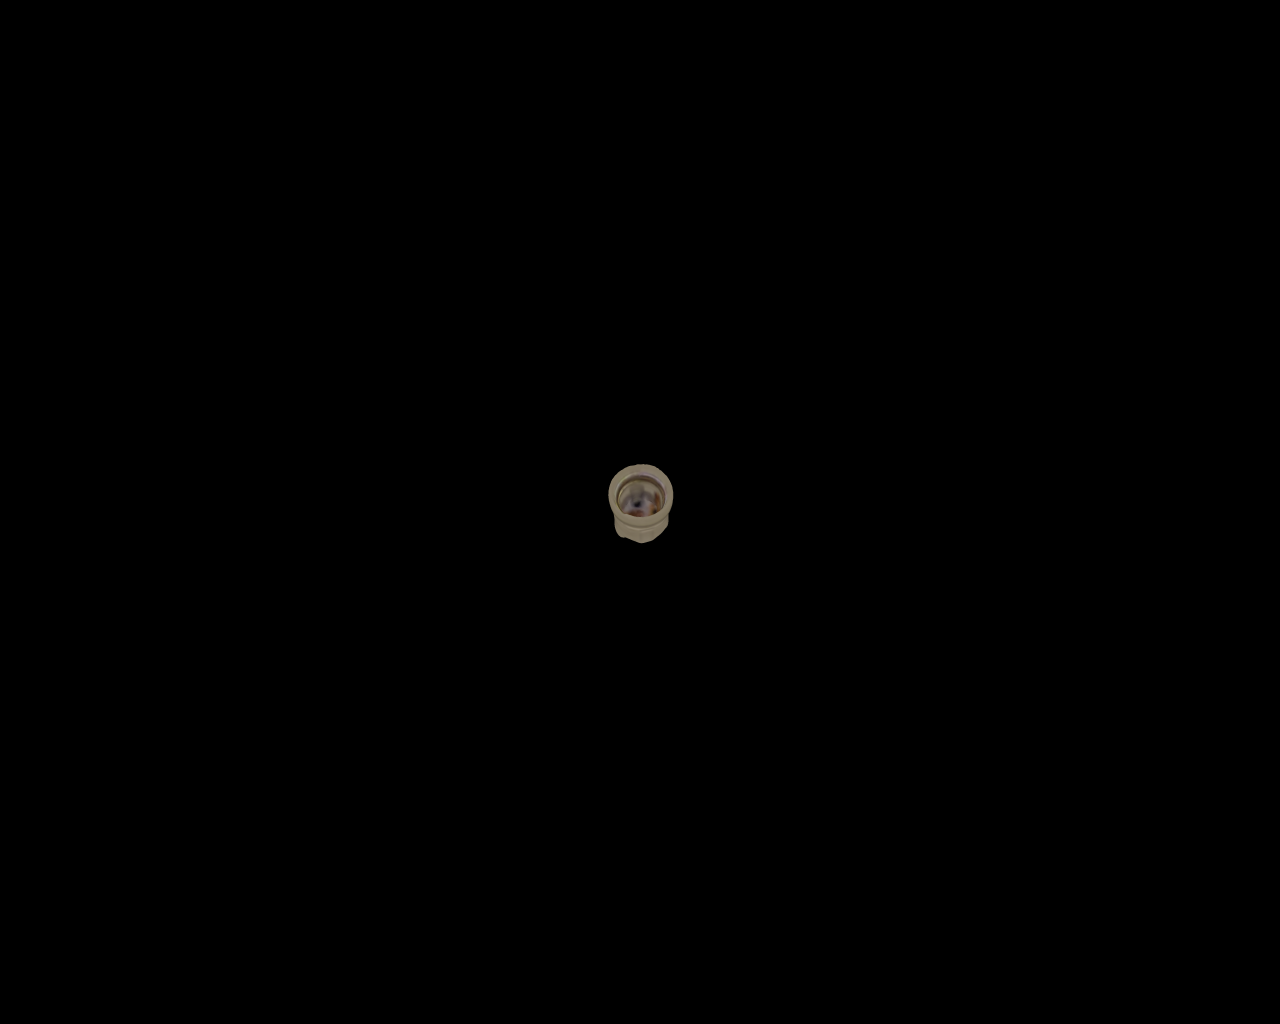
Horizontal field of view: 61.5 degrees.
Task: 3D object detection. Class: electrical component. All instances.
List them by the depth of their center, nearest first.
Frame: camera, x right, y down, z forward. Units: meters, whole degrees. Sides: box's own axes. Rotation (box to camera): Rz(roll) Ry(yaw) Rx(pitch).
[{"bbox_3d":[0.001,-0.003,0.650,0.040,0.040,0.046,0,-27,0],"label":"electrical component"}]
